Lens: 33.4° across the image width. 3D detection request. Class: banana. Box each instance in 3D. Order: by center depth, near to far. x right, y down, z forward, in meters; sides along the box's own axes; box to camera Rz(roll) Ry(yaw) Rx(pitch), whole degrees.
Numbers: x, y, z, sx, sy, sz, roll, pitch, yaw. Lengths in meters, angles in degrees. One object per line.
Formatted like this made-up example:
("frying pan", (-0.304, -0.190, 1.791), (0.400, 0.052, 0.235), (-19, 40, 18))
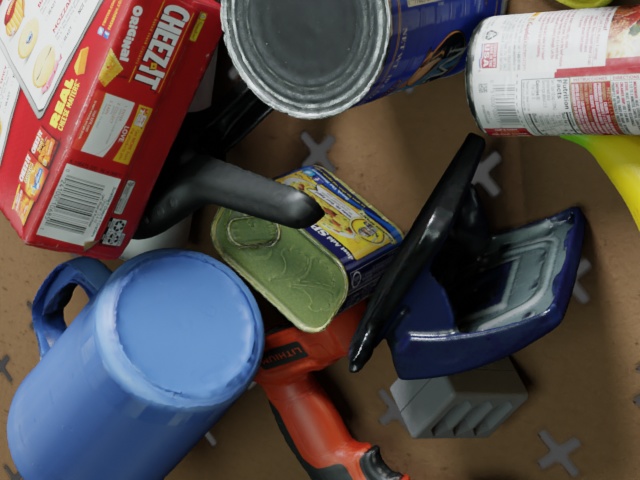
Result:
("banana", (0.191, 0.021, 0.592), (0.070, 0.037, 0.198), (-8, 99, 57))

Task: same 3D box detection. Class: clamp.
("clamp", (-0.072, -0.059, 0.667), (0.210, 0.164, 0.036), (-12, 137, 33))

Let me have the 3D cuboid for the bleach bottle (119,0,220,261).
("bleach bottle", (-0.122, -0.114, 0.744), (0.103, 0.067, 0.251), (25, 116, 26))

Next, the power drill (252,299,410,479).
("power drill", (0.029, 0.137, 0.725), (0.185, 0.057, 0.187), (-21, 93, 37))

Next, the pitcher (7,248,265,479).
("pitcher", (-0.134, 0.091, 0.735), (0.149, 0.145, 0.243), (24, 147, -14))

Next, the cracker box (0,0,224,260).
("cracker box", (-0.158, -0.108, 0.663), (0.214, 0.072, 0.164), (41, 110, 48))

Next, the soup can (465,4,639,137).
("soup can", (0.137, -0.089, 0.568), (0.102, 0.068, 0.068), (3, 107, 32))

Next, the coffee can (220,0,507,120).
("coffee can", (0.028, -0.129, 0.586), (0.103, 0.140, 0.103), (12, 113, 31))

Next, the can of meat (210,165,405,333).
("can of meat", (-0.005, 0.001, 0.686), (0.102, 0.083, 0.058), (41, 124, 17))
